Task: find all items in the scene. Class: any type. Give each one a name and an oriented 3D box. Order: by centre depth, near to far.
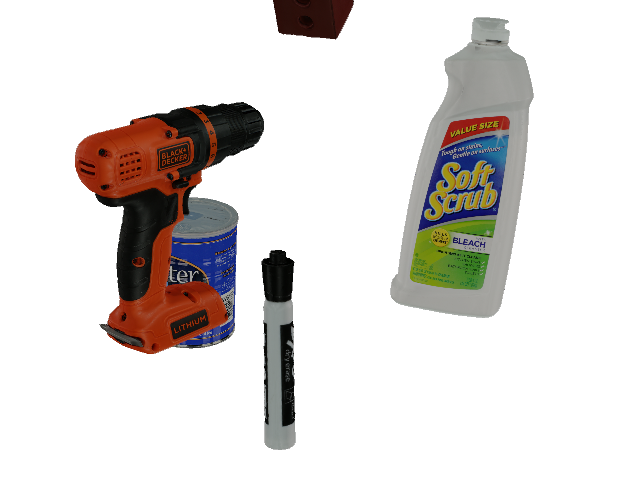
[{"bbox_3d":[-0.025,0.065,0.628,0.020,0.121,0.020,0,16,0],"label":"marker"},{"bbox_3d":[-0.008,-0.209,0.859,0.053,0.051,0.078,9,-37,16],"label":"foam brick"},{"bbox_3d":[-0.115,-0.015,0.870,0.057,0.188,0.184,17,26,39],"label":"power drill"},{"bbox_3d":[0.123,-0.064,0.916,0.103,0.251,0.068,9,18,14],"label":"bleach bottle"},{"bbox_3d":[-0.145,0.035,1.195,0.103,0.140,0.103,3,24,-1],"label":"coffee can"}]
